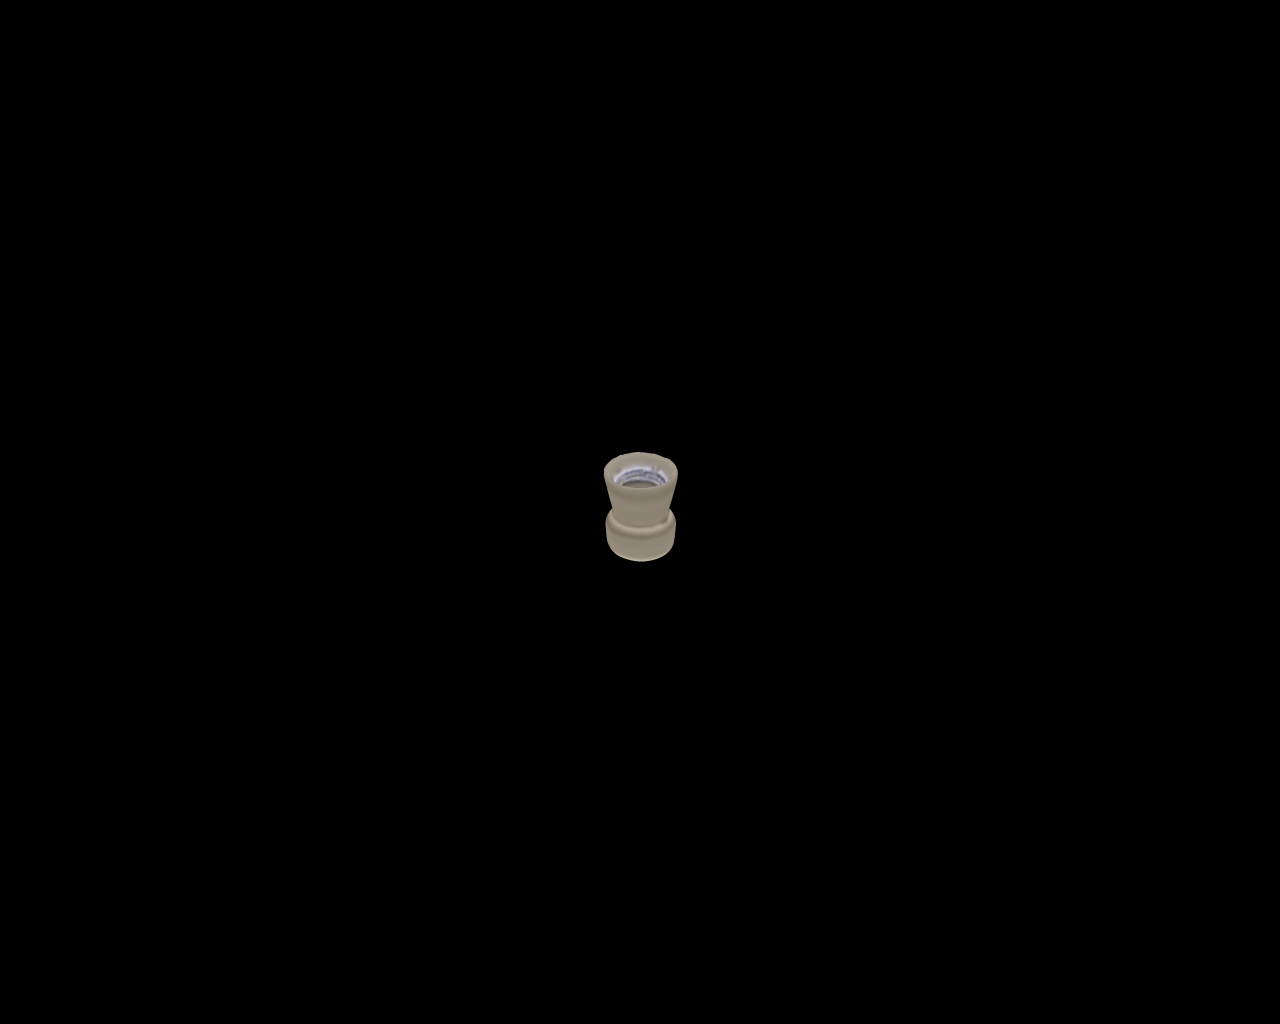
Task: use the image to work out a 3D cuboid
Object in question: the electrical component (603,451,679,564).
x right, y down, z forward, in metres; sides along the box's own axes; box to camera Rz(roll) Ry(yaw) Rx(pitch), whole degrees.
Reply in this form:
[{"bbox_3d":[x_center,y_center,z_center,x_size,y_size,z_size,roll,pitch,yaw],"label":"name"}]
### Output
[{"bbox_3d":[0.001,-0.003,0.650,0.045,0.055,0.045,0,34,0],"label":"electrical component"}]
